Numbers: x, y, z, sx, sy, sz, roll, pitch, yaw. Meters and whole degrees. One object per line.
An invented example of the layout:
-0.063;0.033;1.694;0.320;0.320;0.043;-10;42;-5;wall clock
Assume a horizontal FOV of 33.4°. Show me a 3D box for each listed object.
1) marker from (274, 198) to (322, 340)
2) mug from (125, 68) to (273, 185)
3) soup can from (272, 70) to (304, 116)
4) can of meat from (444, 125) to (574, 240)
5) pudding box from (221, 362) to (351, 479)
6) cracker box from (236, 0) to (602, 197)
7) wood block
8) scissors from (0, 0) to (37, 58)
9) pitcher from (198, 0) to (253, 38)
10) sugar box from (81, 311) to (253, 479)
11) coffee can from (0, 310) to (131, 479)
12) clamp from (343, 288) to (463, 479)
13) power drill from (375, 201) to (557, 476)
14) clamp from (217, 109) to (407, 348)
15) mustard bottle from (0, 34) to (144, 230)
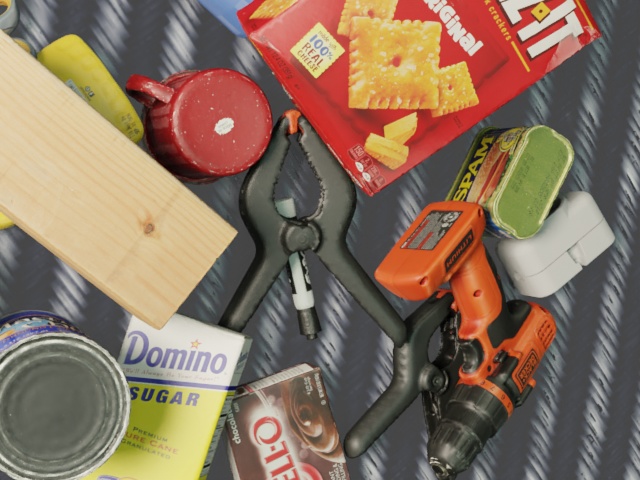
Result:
-0.019;0.025;0.893;0.020;0.020;0.121;-15;98;-20;marker
-0.096;-0.095;0.824;0.117;0.082;0.093;31;81;-20;mug
0.017;-0.114;0.874;0.068;0.069;0.102;-39;106;-15;soup can
0.163;-0.050;0.925;0.057;0.084;0.102;30;82;-20;can of meat
-0.032;0.168;0.884;0.090;0.039;0.113;-18;98;-18;pudding box
0.073;-0.157;0.776;0.214;0.072;0.164;-35;120;6;cracker box
-0.171;-0.039;0.730;0.206;0.090;0.090;42;79;-21;wood block
-0.286;-0.102;0.762;0.096;0.016;0.201;38;74;23;scissors
-0.109;-0.262;0.789;0.149;0.145;0.242;-37;112;22;pitcher
-0.124;0.144;0.827;0.093;0.048;0.176;17;88;8;sugar box
-0.199;0.108;0.762;0.102;0.140;0.103;-1;93;-21;coffee can
0.098;0.130;0.934;0.120;0.039;0.171;33;78;-34;clamp
0.116;0.076;0.883;0.184;0.057;0.187;-51;126;-32;power drill
-0.006;0.001;0.862;0.164;0.036;0.210;2;99;-8;clamp
-0.232;-0.063;0.785;0.191;0.058;0.096;-37;96;-16;mustard bottle
